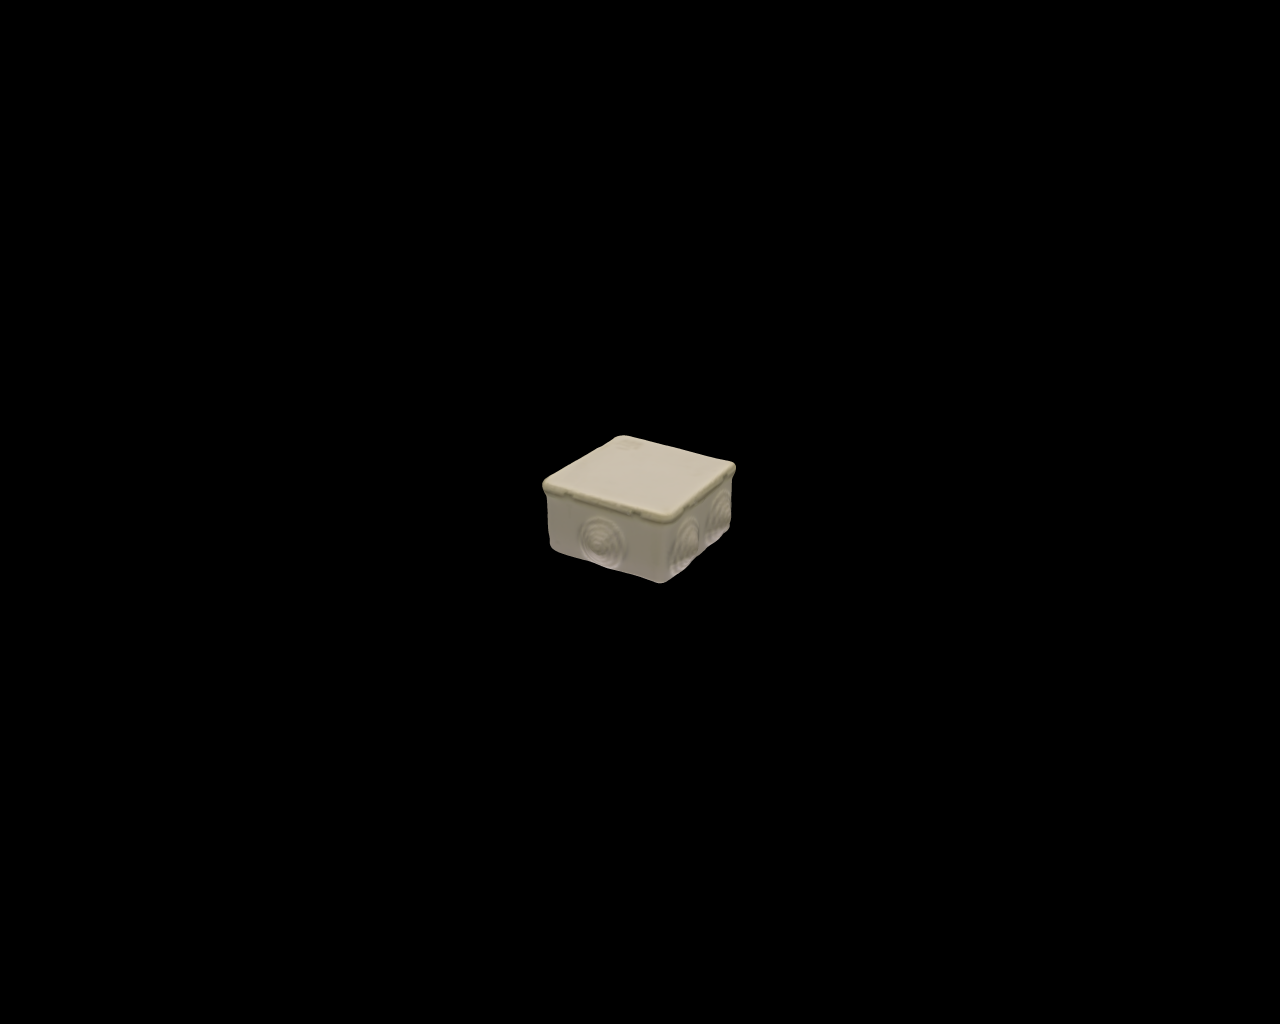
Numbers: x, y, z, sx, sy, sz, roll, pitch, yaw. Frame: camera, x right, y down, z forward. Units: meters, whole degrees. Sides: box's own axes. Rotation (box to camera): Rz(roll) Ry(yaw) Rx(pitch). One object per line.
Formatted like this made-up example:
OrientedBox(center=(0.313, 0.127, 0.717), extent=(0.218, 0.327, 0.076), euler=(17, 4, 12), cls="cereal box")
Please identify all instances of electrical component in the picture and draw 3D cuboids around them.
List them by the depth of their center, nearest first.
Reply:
OrientedBox(center=(0.001, -0.003, 0.650), extent=(0.100, 0.048, 0.100), euler=(16, 31, 28), cls="electrical component")
